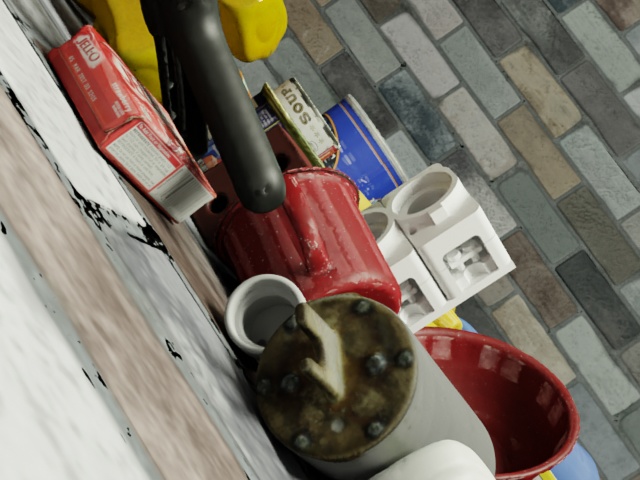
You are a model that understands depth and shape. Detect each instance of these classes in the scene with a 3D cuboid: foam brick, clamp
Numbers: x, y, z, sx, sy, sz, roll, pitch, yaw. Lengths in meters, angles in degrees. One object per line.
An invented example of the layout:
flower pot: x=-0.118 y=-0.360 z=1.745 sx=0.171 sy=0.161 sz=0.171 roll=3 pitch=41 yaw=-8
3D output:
foam brick: x=-0.036 y=-0.023 z=0.662 sx=0.053 sy=0.078 sz=0.051 roll=57 pitch=2 yaw=35
clamp: x=-0.070 y=-0.117 z=0.566 sx=0.165 sy=0.036 sz=0.210 roll=39 pitch=-36 yaw=58

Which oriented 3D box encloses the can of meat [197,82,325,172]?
can of meat: x=-0.040 y=-0.041 z=0.726 sx=0.102 sy=0.084 sz=0.057 roll=54 pitch=4 yaw=-27

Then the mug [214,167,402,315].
mug: x=-0.006 y=0.012 z=0.601 sx=0.117 sy=0.093 sz=0.081 roll=82 pitch=-15 yaw=-54

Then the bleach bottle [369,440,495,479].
bleach bottle: x=0.097 y=0.207 z=0.422 sx=0.251 sy=0.068 sz=0.102 roll=60 pitch=6 yaw=35

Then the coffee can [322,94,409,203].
coffee can: x=0.000 y=-0.059 z=1.029 sx=0.103 sy=0.140 sz=0.103 roll=55 pitch=3 yaw=-5

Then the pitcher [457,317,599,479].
pitcher: x=0.149 y=0.182 z=0.958 sx=0.149 sy=0.145 sz=0.242 roll=1 pitch=-38 yaw=44

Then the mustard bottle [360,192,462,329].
mustard bottle: x=0.051 y=0.025 z=0.914 sx=0.192 sy=0.058 sz=0.096 roll=41 pitch=-46 yaw=38

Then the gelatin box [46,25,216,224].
gelatin box: x=-0.096 y=-0.059 z=0.555 sx=0.073 sy=0.030 sz=0.089 roll=57 pitch=3 yaw=32

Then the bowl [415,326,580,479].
bowl: x=0.090 y=0.126 z=0.727 sx=0.162 sy=0.162 sz=0.055 roll=-121 pitch=-146 yaw=-54

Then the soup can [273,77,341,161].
soup can: x=-0.043 y=-0.069 z=0.819 sx=0.068 sy=0.102 sz=0.068 roll=55 pitch=3 yaw=-5

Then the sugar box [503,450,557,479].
sugar box: x=0.121 y=0.182 z=0.762 sx=0.048 sy=0.093 sz=0.176 roll=54 pitch=3 yaw=-27
